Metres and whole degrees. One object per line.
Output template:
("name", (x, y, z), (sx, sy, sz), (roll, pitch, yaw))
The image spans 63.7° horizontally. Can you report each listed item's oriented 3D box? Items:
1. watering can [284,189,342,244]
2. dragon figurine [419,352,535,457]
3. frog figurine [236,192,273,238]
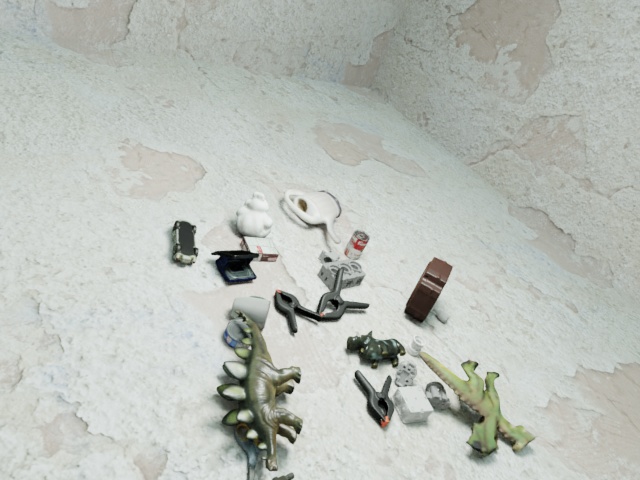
("watering can", (0.006, -0.105, 2.082), (0.352, 0.102, 0.226), (41, 34, 25))
("dragon figurine", (0.453, 0.493, 1.490), (0.408, 0.120, 0.249), (25, 38, -17))
("frog figurine", (-0.228, -0.085, 1.837), (0.138, 0.156, 0.125), (31, 32, 8))
